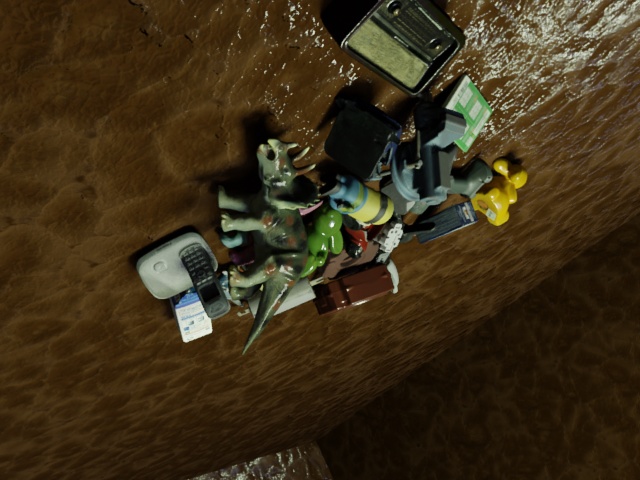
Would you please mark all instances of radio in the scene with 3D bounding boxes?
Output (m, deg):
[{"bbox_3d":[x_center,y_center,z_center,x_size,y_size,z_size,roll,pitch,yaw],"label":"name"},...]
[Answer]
[{"bbox_3d":[0.122,-0.322,0.831,0.131,0.073,0.229,-43,151,26],"label":"radio"}]

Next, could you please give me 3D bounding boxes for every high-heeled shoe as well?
[{"bbox_3d":[0.225,-0.142,1.236,0.145,0.086,0.248,-44,180,-10],"label":"high-heeled shoe"}]

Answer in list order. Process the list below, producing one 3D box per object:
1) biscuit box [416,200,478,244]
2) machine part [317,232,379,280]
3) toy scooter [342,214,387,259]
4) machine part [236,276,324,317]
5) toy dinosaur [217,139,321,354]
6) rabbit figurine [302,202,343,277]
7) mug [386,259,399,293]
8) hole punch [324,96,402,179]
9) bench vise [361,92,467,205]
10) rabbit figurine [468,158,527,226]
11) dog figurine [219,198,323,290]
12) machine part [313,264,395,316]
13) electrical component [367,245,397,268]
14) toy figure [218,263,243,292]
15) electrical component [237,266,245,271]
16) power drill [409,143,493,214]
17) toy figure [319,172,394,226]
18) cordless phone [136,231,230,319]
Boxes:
[{"bbox_3d":[0.333,-0.046,1.445,0.059,0.063,0.203,-17,174,-27],"label":"biscuit box"},{"bbox_3d":[0.073,0.039,1.424,0.179,0.056,0.179,-24,154,-12],"label":"machine part"},{"bbox_3d":[0.112,-0.049,1.285,0.135,0.075,0.183,-41,147,-26],"label":"toy scooter"},{"bbox_3d":[-0.102,0.148,1.406,0.243,0.079,0.079,-24,153,-2],"label":"machine part"},{"bbox_3d":[-0.084,0.007,0.992,0.192,0.131,0.404,-8,110,-9],"label":"toy dinosaur"},{"bbox_3d":[-0.003,-0.004,1.220,0.170,0.121,0.159,-50,153,7],"label":"rabbit figurine"},{"bbox_3d":[0.195,0.102,1.605,0.081,0.110,0.107,-22,139,-3],"label":"mug"},{"bbox_3d":[0.086,-0.189,0.973,0.092,0.142,0.115,-32,155,-49],"label":"hole punch"},{"bbox_3d":[0.171,-0.171,1.066,0.129,0.223,0.241,-11,180,-41],"label":"bench vise"},{"bbox_3d":[0.502,-0.154,1.479,0.173,0.122,0.162,-37,146,-16],"label":"rabbit figurine"},{"bbox_3d":[-0.082,-0.017,1.101,0.219,0.109,0.191,-37,126,3],"label":"dog figurine"},{"bbox_3d":[0.092,0.144,1.519,0.201,0.087,0.201,-18,172,-26],"label":"machine part"},{"bbox_3d":[0.158,0.045,1.527,0.075,0.048,0.119,-10,146,-33],"label":"electrical component"},{"bbox_3d":[-0.168,0.076,1.251,0.154,0.064,0.058,-12,-173,-22],"label":"toy figure"},{"bbox_3d":[-0.146,0.058,1.204,0.078,0.102,0.045,-38,-171,-19],"label":"electrical component"},{"bbox_3d":[0.323,-0.153,1.310,0.207,0.086,0.232,-13,151,-36],"label":"power drill"},{"bbox_3d":[0.079,-0.083,1.123,0.180,0.089,0.082,29,81,-43],"label":"toy figure"},{"bbox_3d":[-0.260,0.088,1.046,0.147,0.184,0.088,-28,157,-3],"label":"cordless phone"}]
